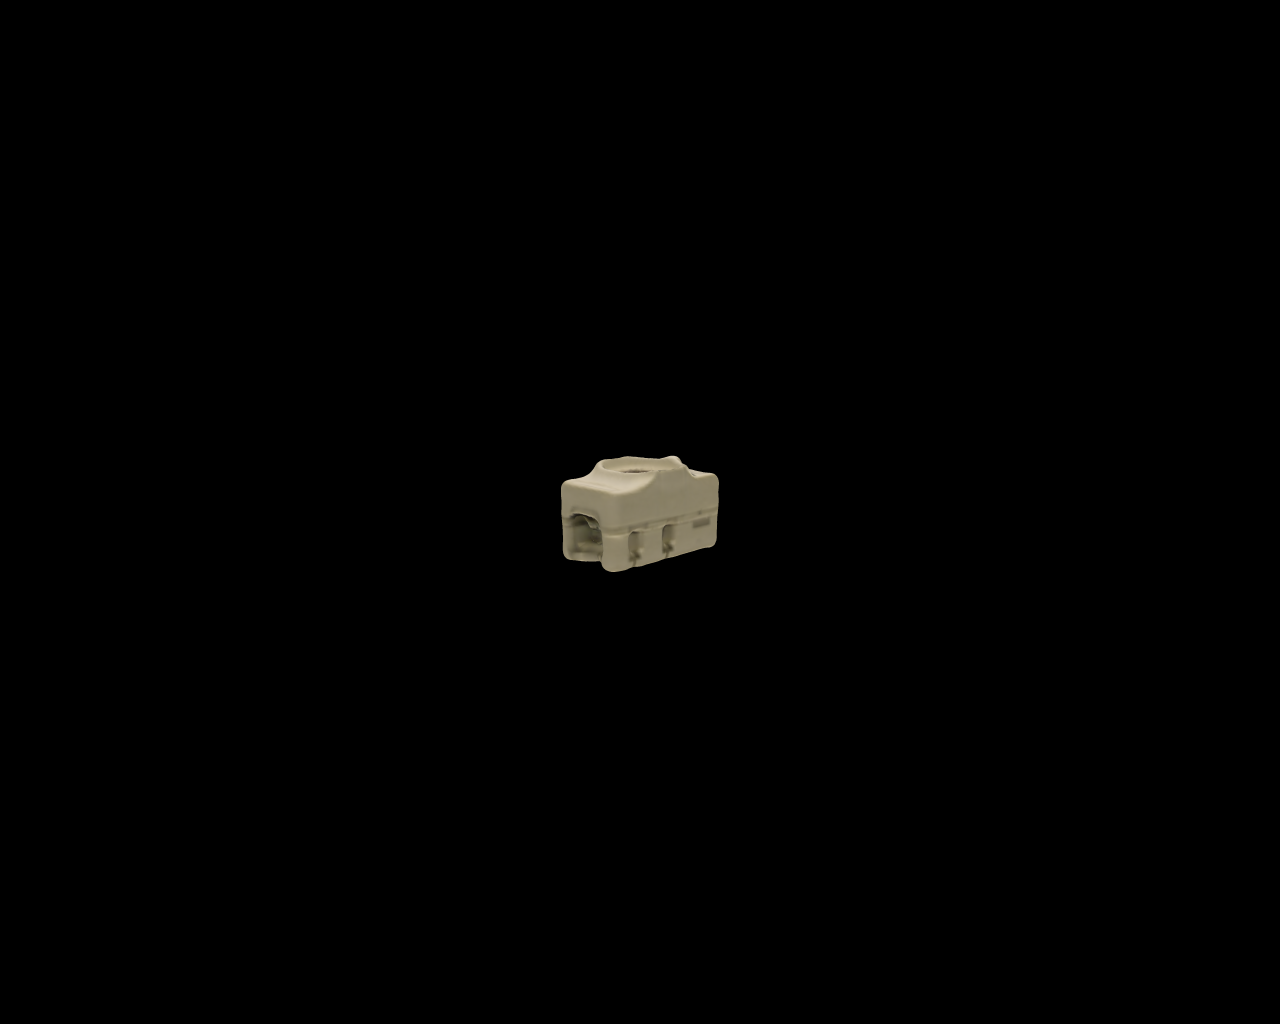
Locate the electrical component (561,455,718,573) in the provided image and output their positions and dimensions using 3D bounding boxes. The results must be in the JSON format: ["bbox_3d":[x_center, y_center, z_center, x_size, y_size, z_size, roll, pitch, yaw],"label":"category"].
[{"bbox_3d":[0.001,-0.003,0.650,0.090,0.055,0.050,-11,17,-42],"label":"electrical component"}]
